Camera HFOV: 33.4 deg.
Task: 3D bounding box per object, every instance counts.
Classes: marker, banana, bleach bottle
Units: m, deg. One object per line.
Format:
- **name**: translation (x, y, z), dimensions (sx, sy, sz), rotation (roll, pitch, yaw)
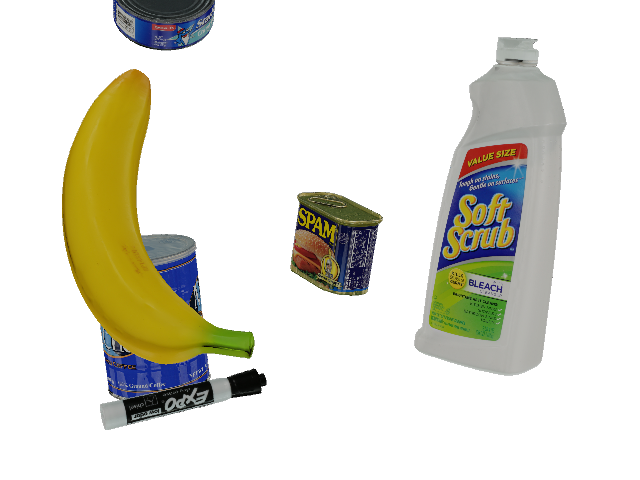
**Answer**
- **marker**: translation (-0.097, 0.113, 0.768), dimensions (0.121, 0.020, 0.020), rotation (-11, 4, -19)
- **banana**: translation (-0.096, -0.009, 0.538), dimensions (0.069, 0.198, 0.037), rotation (-13, -35, -18)
- **bleach bottle**: translation (0.133, -0.029, 0.822), dimensions (0.103, 0.251, 0.067), rotation (13, 16, 37)

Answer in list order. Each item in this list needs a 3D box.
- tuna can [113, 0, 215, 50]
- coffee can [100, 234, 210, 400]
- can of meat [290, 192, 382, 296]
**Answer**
- **tuna can**: translation (-0.130, -0.198, 0.890), dimensions (0.086, 0.086, 0.034), rotation (0, -39, -10)
- **coffee can**: translation (-0.166, 0.074, 1.045), dimensions (0.103, 0.140, 0.103), rotation (-5, 14, 1)
- **can of meat**: translation (0.014, 0.003, 1.125), dimensions (0.057, 0.084, 0.102), rotation (-4, 21, -35)
